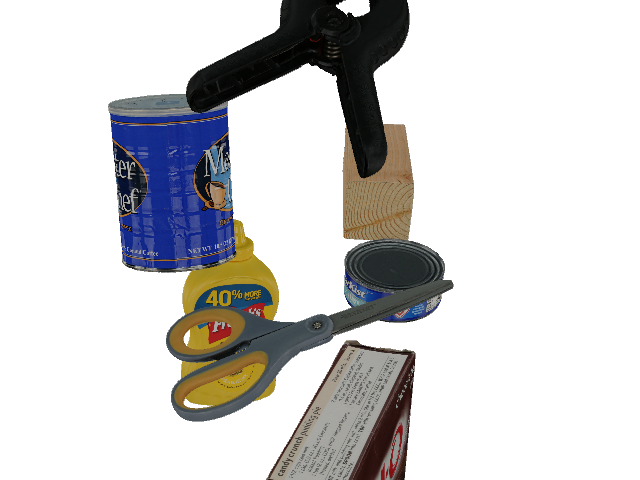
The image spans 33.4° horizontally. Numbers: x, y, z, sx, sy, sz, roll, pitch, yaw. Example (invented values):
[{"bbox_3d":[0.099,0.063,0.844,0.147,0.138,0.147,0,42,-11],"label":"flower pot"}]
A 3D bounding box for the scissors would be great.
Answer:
[{"bbox_3d":[-0.018,0.053,0.723,0.201,0.016,0.096,-30,48,-17],"label":"scissors"}]

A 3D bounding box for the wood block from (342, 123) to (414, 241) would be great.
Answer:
[{"bbox_3d":[0.079,-0.087,1.510,0.091,0.090,0.206,3,29,-1],"label":"wood block"}]

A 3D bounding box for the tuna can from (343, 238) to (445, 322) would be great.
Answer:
[{"bbox_3d":[0.062,0.034,0.913,0.086,0.034,0.086,1,30,-1],"label":"tuna can"}]

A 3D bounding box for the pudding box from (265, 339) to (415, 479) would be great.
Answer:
[{"bbox_3d":[0.010,0.110,0.469,0.039,0.090,0.113,10,28,13],"label":"pudding box"}]

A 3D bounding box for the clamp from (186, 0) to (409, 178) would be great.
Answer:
[{"bbox_3d":[0.013,-0.111,0.637,0.120,0.171,0.039,33,-29,6],"label":"clamp"}]

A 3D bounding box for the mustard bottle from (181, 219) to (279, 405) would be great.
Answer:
[{"bbox_3d":[-0.090,0.070,1.072,0.096,0.192,0.058,-2,23,-15],"label":"mustard bottle"}]

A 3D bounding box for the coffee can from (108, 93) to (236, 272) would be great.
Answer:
[{"bbox_3d":[-0.128,-0.053,0.934,0.103,0.140,0.103,-2,14,0],"label":"coffee can"}]
